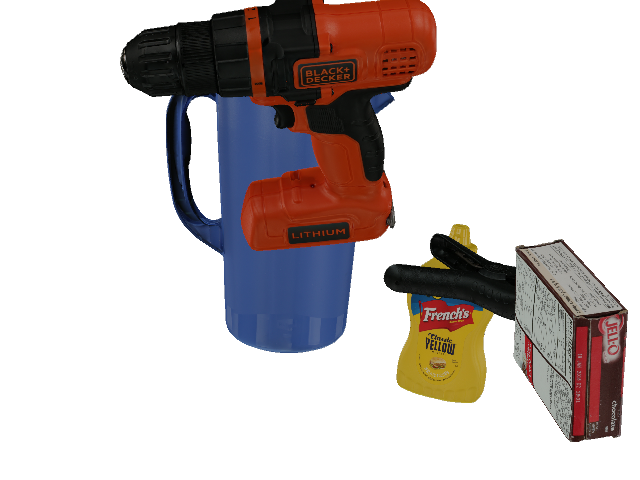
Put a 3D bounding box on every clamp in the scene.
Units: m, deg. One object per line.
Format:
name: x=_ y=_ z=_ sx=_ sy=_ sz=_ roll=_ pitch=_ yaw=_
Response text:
clamp: x=0.154 y=0.035 z=0.974 sx=0.171 sy=0.039 sz=0.120 roll=16 pitch=30 yaw=15

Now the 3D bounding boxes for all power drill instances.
power drill: x=-0.022 y=-0.069 z=0.675 sx=0.184 sy=0.057 sz=0.188 roll=-5 pitch=-36 yaw=-1

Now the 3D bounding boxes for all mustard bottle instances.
mustard bottle: x=0.141 y=0.076 z=1.166 sx=0.096 sy=0.192 sz=0.058 roll=11 pitch=15 yaw=20

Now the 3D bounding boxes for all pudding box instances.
pudding box: x=0.159 y=0.062 z=0.691 sx=0.039 sy=0.090 sz=0.113 roll=-7 pitch=24 yaw=-9

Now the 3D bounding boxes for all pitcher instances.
pitcher: x=-0.037 y=-0.033 z=0.914 sx=0.149 sy=0.243 sz=0.144 roll=20 pitch=26 yaw=40
